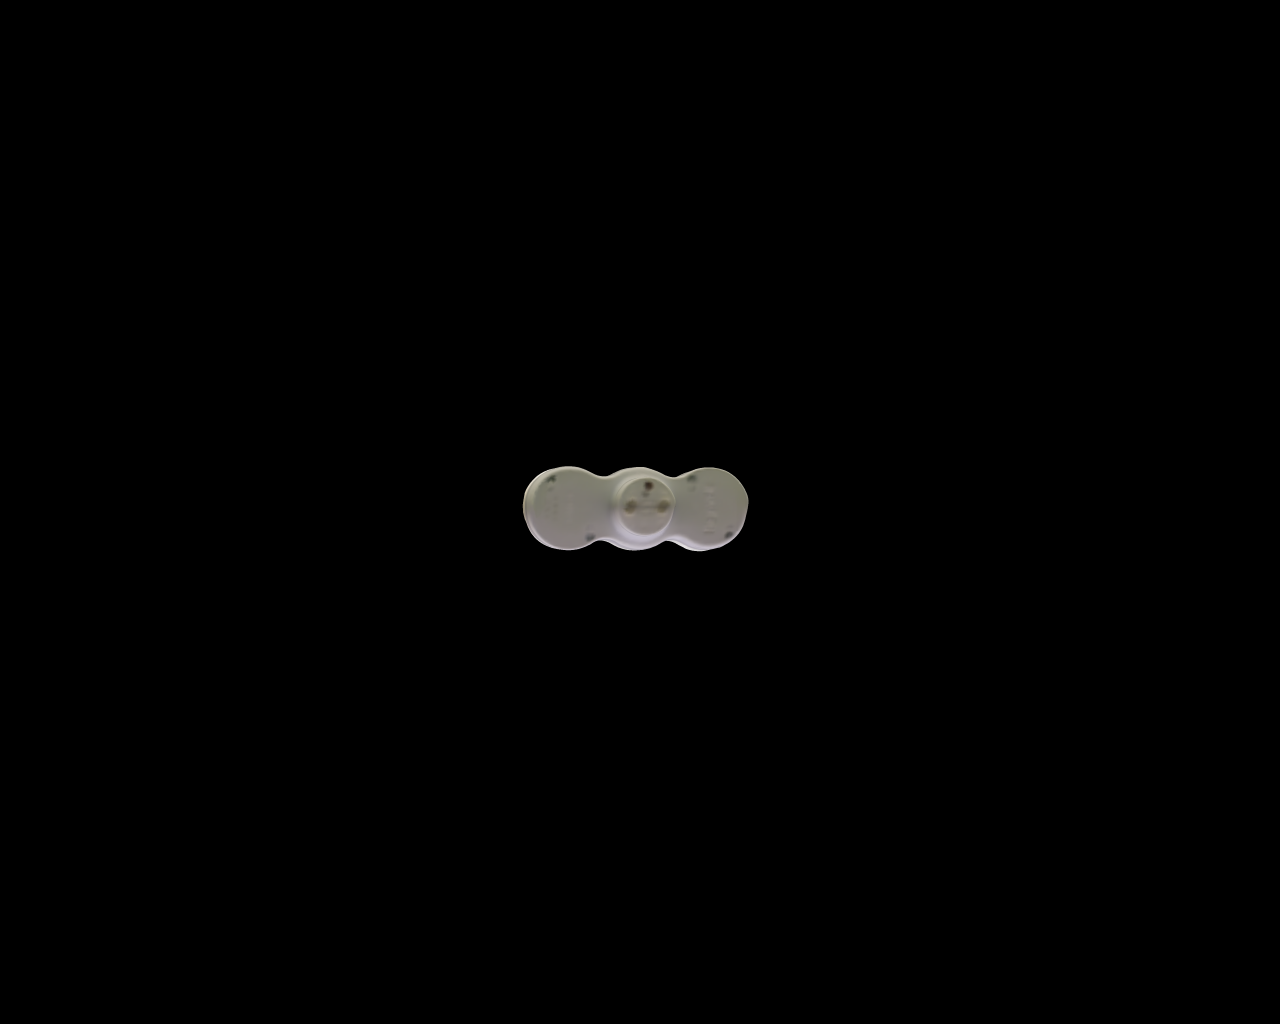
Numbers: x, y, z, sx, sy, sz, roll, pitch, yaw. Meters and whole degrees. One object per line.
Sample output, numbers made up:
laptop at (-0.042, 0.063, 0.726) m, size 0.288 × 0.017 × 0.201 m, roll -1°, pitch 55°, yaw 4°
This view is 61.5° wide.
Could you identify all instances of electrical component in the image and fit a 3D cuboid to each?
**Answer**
electrical component at (0.001, -0.003, 0.650) m, size 0.138 × 0.052 × 0.073 m, roll 1°, pitch -4°, yaw -11°
